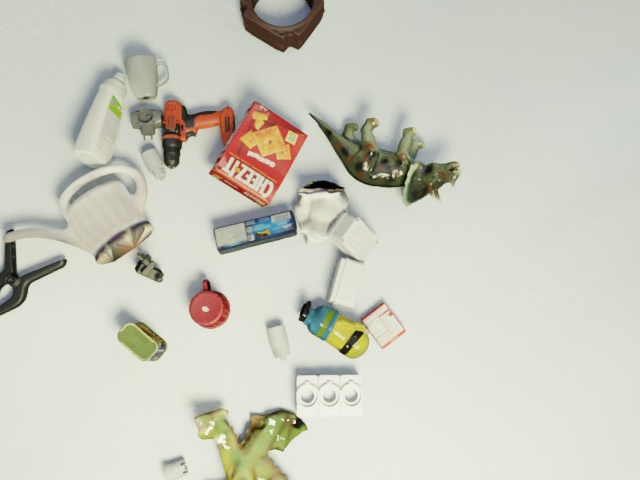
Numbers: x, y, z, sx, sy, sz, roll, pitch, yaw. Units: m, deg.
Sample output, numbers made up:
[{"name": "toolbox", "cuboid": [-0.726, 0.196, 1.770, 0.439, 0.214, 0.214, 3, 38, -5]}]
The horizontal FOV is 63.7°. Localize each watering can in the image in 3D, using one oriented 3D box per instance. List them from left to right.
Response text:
[{"name": "watering can", "cuboid": [-0.557, -0.035, 1.241, 0.350, 0.103, 0.225, -37, 82, -11]}]

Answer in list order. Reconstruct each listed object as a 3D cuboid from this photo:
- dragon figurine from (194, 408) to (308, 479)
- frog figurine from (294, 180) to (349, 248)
[{"name": "dragon figurine", "cuboid": [-0.105, 0.506, 1.146, 0.409, 0.120, 0.247, 26, 69, -6]}, {"name": "frog figurine", "cuboid": [0.004, -0.065, 1.296, 0.138, 0.124, 0.157, -7, 114, -13]}]
